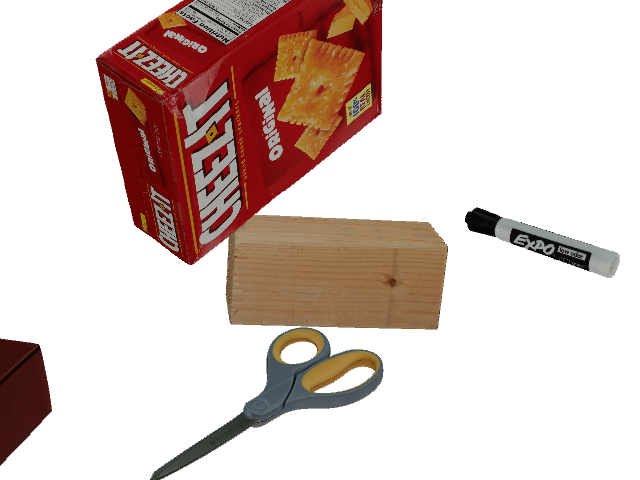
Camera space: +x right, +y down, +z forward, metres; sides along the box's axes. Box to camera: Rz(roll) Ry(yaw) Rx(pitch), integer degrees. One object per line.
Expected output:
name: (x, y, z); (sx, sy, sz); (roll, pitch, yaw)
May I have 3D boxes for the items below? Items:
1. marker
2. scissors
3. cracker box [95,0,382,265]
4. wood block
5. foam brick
marker: (0.160, 0.000, 0.783); (0.121, 0.020, 0.020); (21, 12, 34)
scissors: (-0.048, 0.110, 0.766); (0.201, 0.016, 0.096); (-16, 35, -28)
cracker box: (-0.045, -0.107, 0.762); (0.072, 0.164, 0.213); (34, 58, 26)
wood block: (0.012, 0.031, 1.065); (0.206, 0.091, 0.090); (3, 17, -9)
foam brick: (-0.213, 0.103, 0.667); (0.053, 0.051, 0.078); (6, 29, 21)
